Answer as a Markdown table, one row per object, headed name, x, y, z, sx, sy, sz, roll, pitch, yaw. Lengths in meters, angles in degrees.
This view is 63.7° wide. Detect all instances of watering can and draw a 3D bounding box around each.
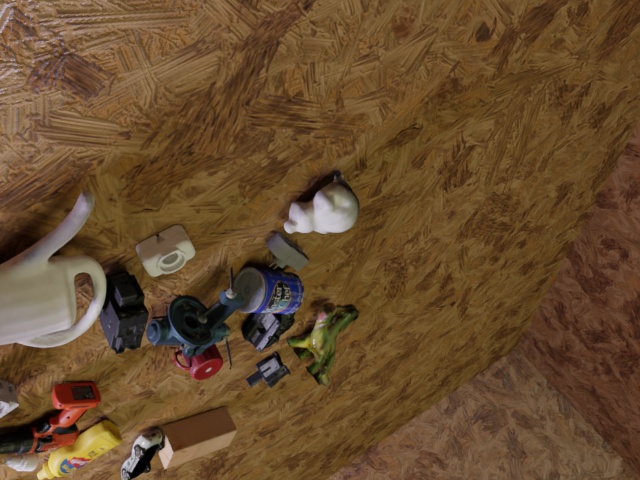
| name | x | y | z | sx | sy | sz | roll | pitch | yaw |
| --- | --- | --- | --- | --- | --- | --- | --- | --- | --- |
| watering can | -0.458 | 0.066 | 0.817 | 0.226 | 0.106 | 0.339 | -13 | 138 | -34 |

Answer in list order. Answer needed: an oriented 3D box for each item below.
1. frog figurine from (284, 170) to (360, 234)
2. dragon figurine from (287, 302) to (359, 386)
| name | x | y | z | sx | sy | sz | roll | pitch | yaw |
| --- | --- | --- | --- | --- | --- | --- | --- | --- | --- |
| frog figurine | 0.003 | -0.056 | 1.116 | 0.161 | 0.123 | 0.135 | -36 | 167 | -26 |
| dragon figurine | 0.040 | 0.311 | 1.597 | 0.244 | 0.124 | 0.402 | -43 | 148 | -10 |
